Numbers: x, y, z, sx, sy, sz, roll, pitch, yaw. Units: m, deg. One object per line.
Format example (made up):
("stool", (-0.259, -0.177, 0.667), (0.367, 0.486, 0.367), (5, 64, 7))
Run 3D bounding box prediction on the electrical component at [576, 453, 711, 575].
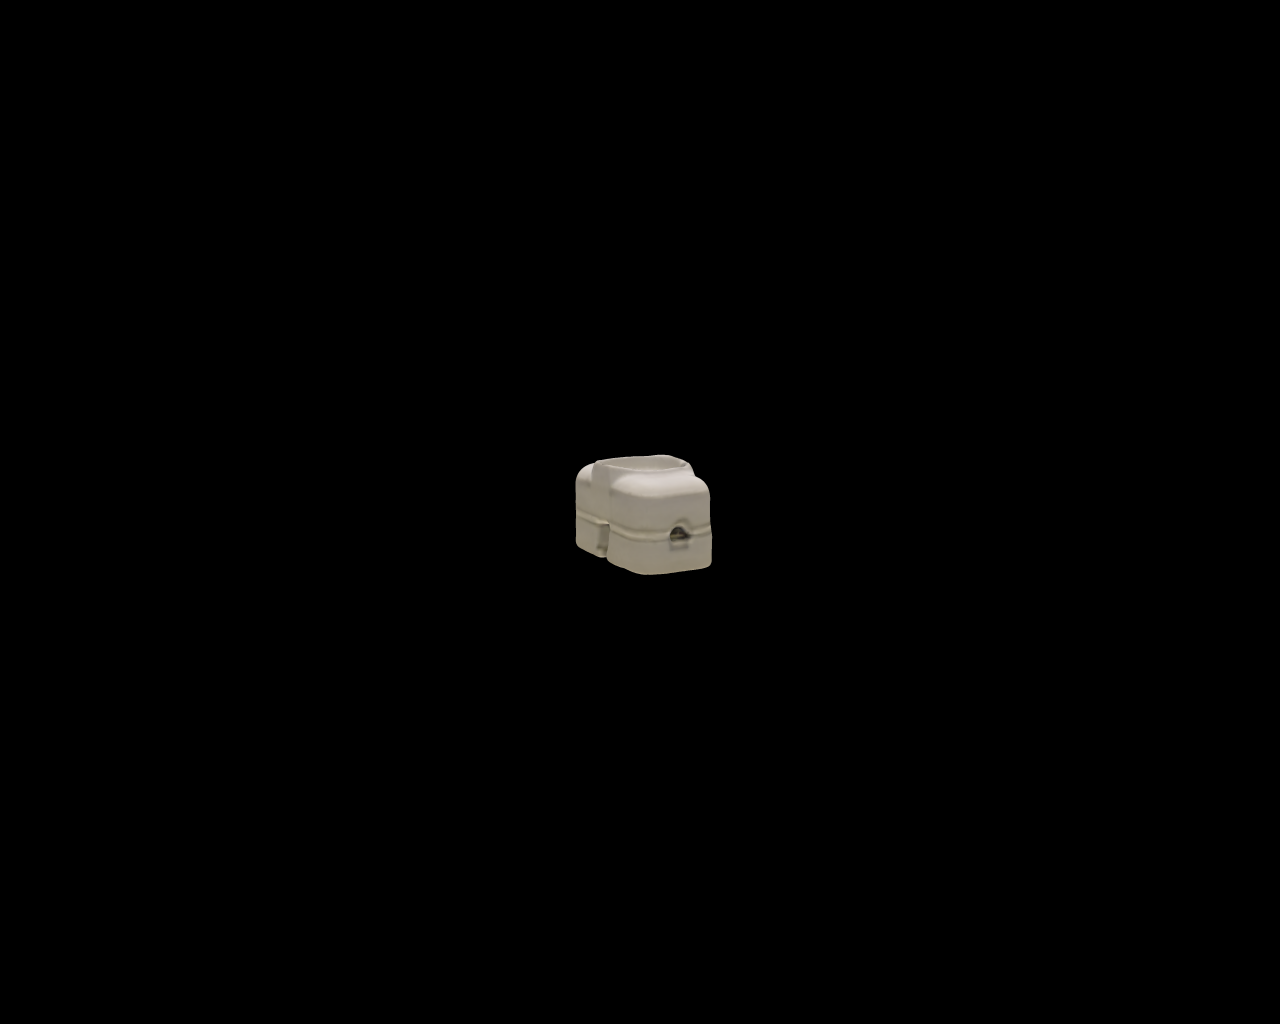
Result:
("electrical component", (0.001, -0.003, 0.650), (0.054, 0.059, 0.095), (-6, 13, -27))
